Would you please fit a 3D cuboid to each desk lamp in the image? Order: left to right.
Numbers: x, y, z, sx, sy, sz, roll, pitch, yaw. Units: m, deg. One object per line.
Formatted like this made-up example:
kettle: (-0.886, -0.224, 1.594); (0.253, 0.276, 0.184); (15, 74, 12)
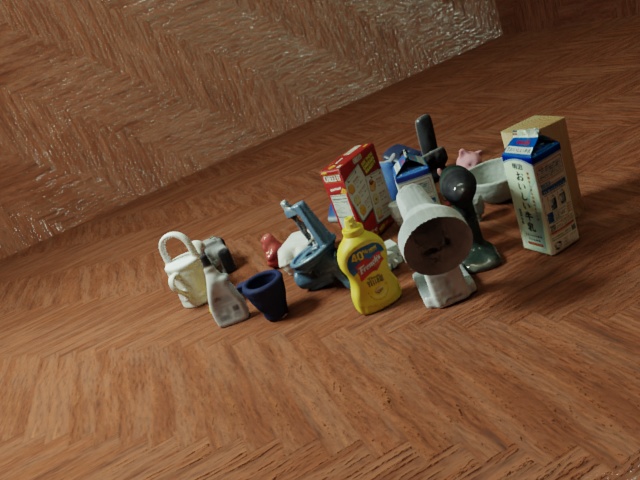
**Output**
desk lamp: (0.198, 0.013, 1.020); (0.118, 0.214, 0.203); (-21, 21, 3)

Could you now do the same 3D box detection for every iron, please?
iron: (0.120, -0.143, 1.586); (0.257, 0.142, 0.118); (-15, 22, 17)

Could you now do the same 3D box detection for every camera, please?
camera: (-0.324, 0.055, 1.593); (0.137, 0.101, 0.142); (-31, 23, -23)

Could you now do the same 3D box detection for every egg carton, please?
egg carton: (-0.040, 0.025, 1.431); (0.107, 0.069, 0.150); (-12, 23, 25)

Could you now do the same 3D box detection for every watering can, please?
watering can: (-0.340, 0.063, 1.455); (0.101, 0.194, 0.172); (-21, 21, 1)

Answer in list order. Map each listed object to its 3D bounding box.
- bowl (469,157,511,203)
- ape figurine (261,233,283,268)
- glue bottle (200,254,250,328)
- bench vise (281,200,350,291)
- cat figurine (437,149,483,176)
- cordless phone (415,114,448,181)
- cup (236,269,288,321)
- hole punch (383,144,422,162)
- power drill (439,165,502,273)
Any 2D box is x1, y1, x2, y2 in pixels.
bowl: (0.421, -0.134, 1.360); (0.167, 0.075, 0.167); (-19, 21, 8)
ape figurine: (-0.123, 0.025, 1.482); (0.076, 0.092, 0.078); (-12, 23, 24)
glue bottle: (-0.220, 0.107, 1.259); (0.078, 0.173, 0.037); (-20, 21, 5)
bench vise: (0.013, -0.001, 1.229); (0.207, 0.220, 0.121); (-16, 22, 15)
cat figurine: (0.363, -0.178, 1.466); (0.127, 0.118, 0.067); (-18, 21, 11)
cordless phone: (0.283, -0.253, 1.634); (0.148, 0.185, 0.093); (-30, 22, -21)
cup: (-0.119, 0.125, 1.226); (0.117, 0.095, 0.092); (-9, 24, 30)
hole punch: (0.264, -0.251, 1.783); (0.100, 0.091, 0.109); (-1, 29, 43)
power drill: (0.281, -0.048, 1.097); (0.075, 0.209, 0.229); (-18, 21, 11)
